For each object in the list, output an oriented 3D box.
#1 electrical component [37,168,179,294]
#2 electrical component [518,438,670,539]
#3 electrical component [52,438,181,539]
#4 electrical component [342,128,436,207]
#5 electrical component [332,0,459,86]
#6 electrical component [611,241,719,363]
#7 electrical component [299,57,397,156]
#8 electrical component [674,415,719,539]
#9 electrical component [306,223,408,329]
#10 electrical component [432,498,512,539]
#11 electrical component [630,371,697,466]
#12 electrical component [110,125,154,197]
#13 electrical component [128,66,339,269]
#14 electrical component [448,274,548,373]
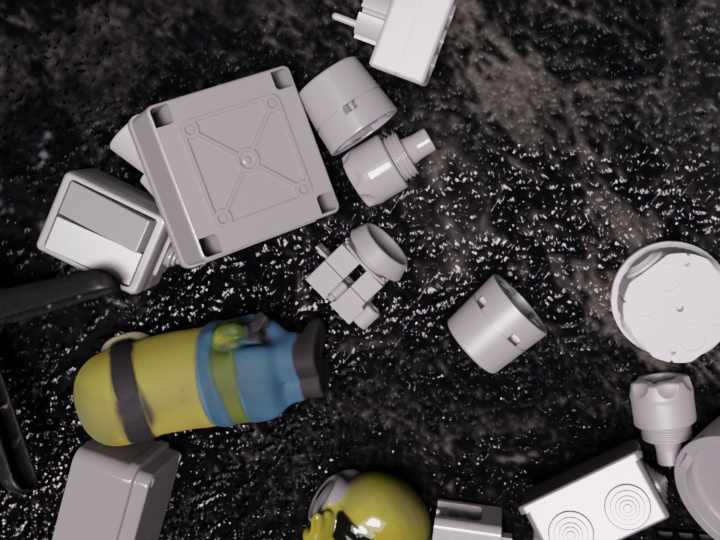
[{"bbox_3d":[-0.172,-0.025,0.768,0.096,0.061,0.061,26,100,3],"label":"electrical component"},{"bbox_3d":[0.161,0.159,0.735,0.100,0.100,0.048,-28,81,10],"label":"electrical component"},{"bbox_3d":[-0.180,0.181,0.789,0.057,0.078,0.113,18,99,7],"label":"electrical component"},{"bbox_3d":[0.022,-0.075,0.747,0.062,0.043,0.043,-30,93,9],"label":"electrical component"},{"bbox_3d":[0.020,-0.169,0.732,0.077,0.047,0.065,21,100,4],"label":"electrical component"},{"bbox_3d":[0.214,0.022,0.732,0.080,0.051,0.080,1,98,7],"label":"electrical component"},{"bbox_3d":[-0.010,-0.113,0.740,0.055,0.055,0.047,-35,89,10],"label":"electrical component"},{"bbox_3d":[0.274,0.138,0.719,0.060,0.108,0.108,-37,93,-33],"label":"electrical component"},{"bbox_3d":[0.000,0.000,0.759,0.066,0.048,0.055,46,108,0],"label":"electrical component"},{"bbox_3d":[0.078,0.218,0.776,0.056,0.050,0.089,7,99,7],"label":"electrical component"},{"bbox_3d":[0.212,0.104,0.748,0.043,0.043,0.062,-8,98,8],"label":"electrical component"},{"bbox_3d":[-0.143,-0.081,0.765,0.045,0.045,0.055,-41,92,10],"label":"electrical component"},{"bbox_3d":[-0.085,-0.070,0.730,0.109,0.056,0.108,-22,95,-25],"label":"electrical component"},{"bbox_3d":[0.094,0.039,0.748,0.047,0.055,0.055,-43,91,14],"label":"electrical component"}]
